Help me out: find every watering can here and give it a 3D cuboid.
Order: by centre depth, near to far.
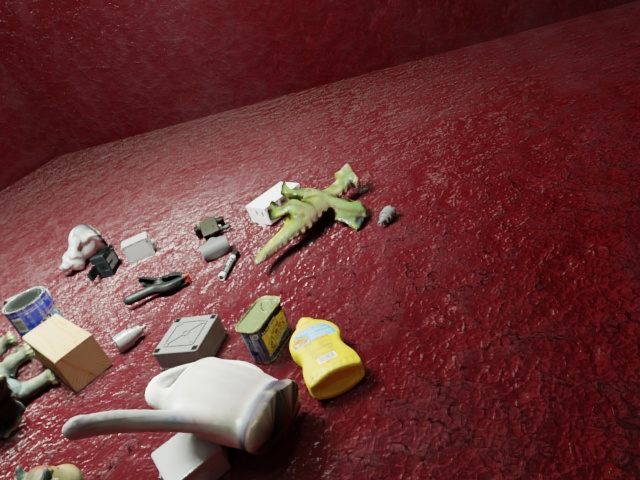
[{"bbox_3d":[-0.164,0.244,0.744,0.225,0.103,0.348,11,7,22],"label":"watering can"}]

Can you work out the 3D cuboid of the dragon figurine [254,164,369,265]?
[{"bbox_3d":[0.004,-0.068,1.342,0.242,0.119,0.420,0,41,20],"label":"dragon figurine"}]

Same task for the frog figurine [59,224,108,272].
[{"bbox_3d":[-0.779,0.032,1.660,0.162,0.122,0.135,-45,1,-24],"label":"frog figurine"}]
